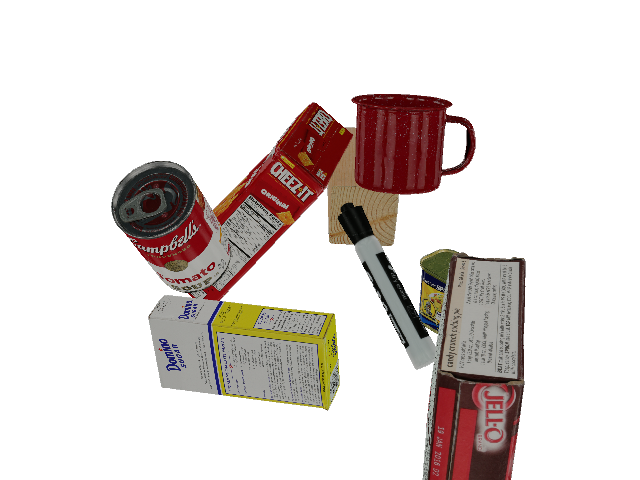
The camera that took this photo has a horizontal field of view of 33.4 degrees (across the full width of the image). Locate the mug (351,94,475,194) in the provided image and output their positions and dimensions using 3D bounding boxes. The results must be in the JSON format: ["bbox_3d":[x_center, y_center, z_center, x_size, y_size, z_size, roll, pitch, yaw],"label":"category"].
[{"bbox_3d":[0.086,-0.090,0.995,0.117,0.081,0.093,3,15,2],"label":"mug"}]

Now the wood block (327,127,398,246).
[{"bbox_3d":[0.057,-0.081,1.514,0.091,0.090,0.206,2,28,-2],"label":"wood block"}]

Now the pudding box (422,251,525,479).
[{"bbox_3d":[0.068,0.069,0.471,0.039,0.090,0.113,7,26,6],"label":"pudding box"}]

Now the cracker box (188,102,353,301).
[{"bbox_3d":[-0.068,-0.042,1.213,0.072,0.214,0.164,40,28,-8],"label":"cracker box"}]

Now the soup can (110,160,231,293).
[{"bbox_3d":[-0.117,-0.009,0.853,0.068,0.068,0.102,0,-28,14],"label":"soup can"}]

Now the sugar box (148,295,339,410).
[{"bbox_3d":[-0.072,0.107,1.032,0.176,0.093,0.048,8,35,16],"label":"sugar box"}]

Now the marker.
[{"bbox_3d":[0.044,0.028,0.711,0.020,0.121,0.020,-25,-14,-7],"label":"marker"}]

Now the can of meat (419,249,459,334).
[{"bbox_3d":[0.163,0.071,1.259,0.057,0.084,0.102,-23,38,-34],"label":"can of meat"}]
